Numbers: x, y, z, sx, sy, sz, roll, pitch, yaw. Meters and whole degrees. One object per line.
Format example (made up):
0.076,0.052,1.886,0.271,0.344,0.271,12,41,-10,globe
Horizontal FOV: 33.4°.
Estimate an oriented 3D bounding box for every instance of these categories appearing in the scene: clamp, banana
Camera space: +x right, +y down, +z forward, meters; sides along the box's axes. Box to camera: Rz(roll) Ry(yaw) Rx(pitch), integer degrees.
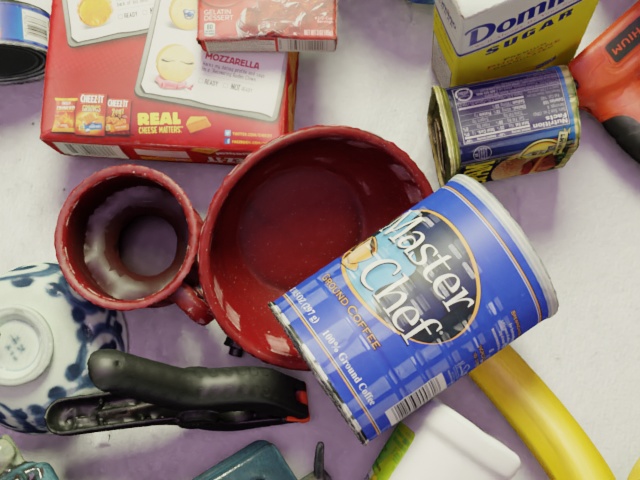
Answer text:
-0.082,0.097,0.674,0.171,0.120,0.039,0,71,-19,clamp
0.137,0.114,0.677,0.037,0.069,0.198,-41,60,11,banana

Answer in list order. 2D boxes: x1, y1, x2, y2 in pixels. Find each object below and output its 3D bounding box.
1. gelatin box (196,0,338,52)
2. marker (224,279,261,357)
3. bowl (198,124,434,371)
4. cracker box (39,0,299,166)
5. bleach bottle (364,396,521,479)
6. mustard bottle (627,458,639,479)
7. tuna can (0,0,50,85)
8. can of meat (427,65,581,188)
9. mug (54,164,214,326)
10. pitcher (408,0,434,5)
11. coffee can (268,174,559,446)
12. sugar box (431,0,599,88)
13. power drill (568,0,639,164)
-0.033,-0.158,0.677,0.089,0.030,0.073,0,83,0,gelatin box
-0.043,0.021,0.733,0.020,0.020,0.121,14,85,7,marker
-0.005,0.001,0.694,0.162,0.055,0.162,-5,107,-16,bowl
-0.095,-0.160,0.733,0.164,0.072,0.214,3,82,4,cracker box
0.022,0.215,0.661,0.068,0.102,0.251,35,87,-2,bleach bottle
0.232,0.182,0.667,0.096,0.058,0.191,27,85,-5,mustard bottle
-0.224,-0.135,0.734,0.086,0.086,0.034,-6,81,4,tuna can
0.117,-0.071,0.688,0.084,0.102,0.057,-11,81,1,can of meat
-0.110,0.011,0.708,0.117,0.081,0.093,43,88,8,mug
0.093,-0.288,0.710,0.145,0.149,0.243,33,90,-16,pitcher
0.055,0.041,0.637,0.140,0.103,0.103,-34,82,-5,coffee can
0.119,-0.137,0.656,0.093,0.176,0.048,-22,81,2,sugar box
0.264,-0.081,0.696,0.184,0.057,0.188,-40,81,0,power drill
